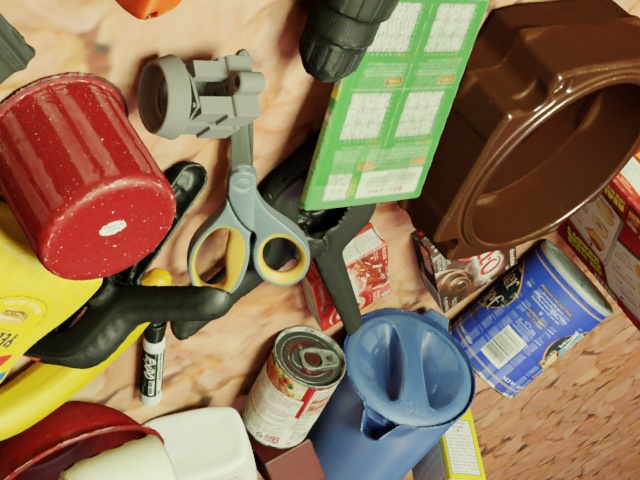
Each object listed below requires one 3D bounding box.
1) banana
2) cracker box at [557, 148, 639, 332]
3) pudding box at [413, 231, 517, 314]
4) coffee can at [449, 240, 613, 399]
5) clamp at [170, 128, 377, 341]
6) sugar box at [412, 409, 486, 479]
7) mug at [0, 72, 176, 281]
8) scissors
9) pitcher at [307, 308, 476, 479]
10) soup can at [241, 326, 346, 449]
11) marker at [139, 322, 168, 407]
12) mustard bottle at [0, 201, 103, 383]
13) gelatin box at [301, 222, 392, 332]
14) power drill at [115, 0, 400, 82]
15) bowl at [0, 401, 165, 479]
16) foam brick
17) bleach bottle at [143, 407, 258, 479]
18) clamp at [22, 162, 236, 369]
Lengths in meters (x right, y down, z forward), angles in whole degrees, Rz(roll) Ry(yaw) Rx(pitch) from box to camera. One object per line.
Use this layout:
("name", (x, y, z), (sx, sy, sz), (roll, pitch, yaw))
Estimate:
("banana", (-0.179, 0.089, 0.756), (0.198, 0.037, 0.069), (-38, 178, -2))
("cracker box", (0.297, -0.015, 0.997), (0.072, 0.164, 0.213), (-31, 151, -5))
("pudding box", (0.136, 0.009, 0.988), (0.090, 0.039, 0.113), (-33, 152, -7))
("coffee can", (0.221, 0.084, 1.124), (0.140, 0.103, 0.102), (-44, 150, 16))
("clamp", (-0.005, 0.001, 0.805), (0.164, 0.036, 0.210), (7, 126, -34))
("sugar box", (0.125, 0.199, 1.121), (0.048, 0.176, 0.093), (9, 136, -13))
("mug", (-0.129, -0.027, 0.604), (0.093, 0.081, 0.117), (-35, 151, -2))
("scissors", (-0.036, -0.033, 0.719), (0.096, 0.016, 0.202), (9, 129, -18))
("pitcher", (0.054, 0.183, 1.086), (0.149, 0.145, 0.243), (-3, 143, -26))
("soup can", (-0.026, 0.136, 0.974), (0.068, 0.068, 0.102), (-12, 144, -37))
("marker", (-0.133, 0.094, 0.847), (0.020, 0.020, 0.121), (-21, 148, -26))
("mustard bottle", (-0.230, 0.063, 0.655), (0.192, 0.058, 0.096), (-43, 145, 14))
("gelatin box", (0.023, 0.034, 0.912), (0.073, 0.030, 0.089), (-29, 150, -11))
("power drill", (-0.019, -0.157, 0.558), (0.187, 0.057, 0.185), (-13, 140, -41))
("bowl", (-0.209, 0.179, 0.854), (0.162, 0.055, 0.162), (-26, 150, -17))
("foam brick", (-0.038, 0.208, 1.044), (0.051, 0.078, 0.053), (-26, 119, -14))
("bleach bottle", (-0.112, 0.238, 1.039), (0.102, 0.068, 0.251), (-12, 152, -7))
("clamp", (-0.128, 0.023, 0.690), (0.172, 0.120, 0.039), (-23, 136, 22))
